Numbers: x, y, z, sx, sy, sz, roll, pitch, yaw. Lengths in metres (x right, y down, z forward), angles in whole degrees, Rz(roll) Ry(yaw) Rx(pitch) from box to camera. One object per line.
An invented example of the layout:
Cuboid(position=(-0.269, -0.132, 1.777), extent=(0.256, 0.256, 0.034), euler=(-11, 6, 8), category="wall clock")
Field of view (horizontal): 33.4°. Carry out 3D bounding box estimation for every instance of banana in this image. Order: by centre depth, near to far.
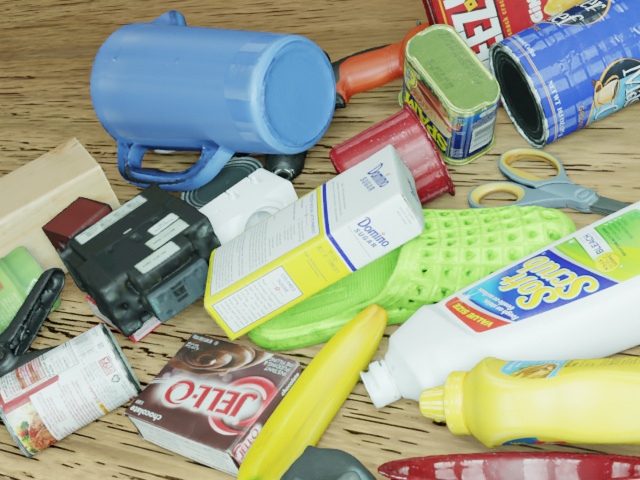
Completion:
Cuboid(position=(-0.008, 0.123, 0.743), extent=(0.070, 0.037, 0.197), euler=(-40, 10, 45), category="banana")

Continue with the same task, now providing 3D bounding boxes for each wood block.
Cuboid(position=(-0.304, -0.004, 1.065), extent=(0.206, 0.090, 0.091), euler=(-31, 34, -13), category="wood block")

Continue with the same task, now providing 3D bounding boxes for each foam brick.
Cuboid(position=(-0.214, 0.006, 1.009), extent=(0.053, 0.078, 0.051), euler=(14, 50, 44), category="foam brick")

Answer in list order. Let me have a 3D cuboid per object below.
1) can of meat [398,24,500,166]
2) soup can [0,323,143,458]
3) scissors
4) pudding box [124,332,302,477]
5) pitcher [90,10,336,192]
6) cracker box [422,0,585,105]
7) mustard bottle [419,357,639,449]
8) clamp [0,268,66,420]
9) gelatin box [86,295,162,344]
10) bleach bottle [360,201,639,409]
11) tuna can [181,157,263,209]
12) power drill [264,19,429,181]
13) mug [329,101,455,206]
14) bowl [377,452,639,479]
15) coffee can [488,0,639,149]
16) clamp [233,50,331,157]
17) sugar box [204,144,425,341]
Cuboid(position=(0.116, -0.131, 0.959), extent=(0.057, 0.084, 0.102), euler=(-29, 66, -12), category="can of meat")
Cuboid(position=(-0.202, 0.119, 0.853), extent=(0.102, 0.068, 0.069), euler=(-29, 34, -10), category="soup can")
Cuboid(position=(0.195, -0.025, 0.864), extent=(0.096, 0.016, 0.202), euler=(-31, 34, -9), category="scissors")
Cuboid(position=(-0.076, 0.122, 0.800), extent=(0.114, 0.039, 0.090), euler=(9, 45, 39), category="pudding box")
Cuboid(position=(-0.106, -0.134, 1.035), extent=(0.243, 0.149, 0.144), euler=(11, 36, 44), category="pitcher")
Cuboid(position=(0.211, -0.232, 1.008), extent=(0.214, 0.164, 0.072), euler=(-21, 32, 3), category="cracker box")
Cuboid(position=(0.153, 0.099, 0.656), extent=(0.192, 0.058, 0.096), euler=(-5, -2, 26), category="mustard bottle")
Cuboid(position=(-0.269, 0.099, 0.930), extent=(0.171, 0.039, 0.120), euler=(-30, 44, -4), category="clamp")
Cuboid(position=(-0.155, 0.045, 0.961), extent=(0.089, 0.030, 0.073), euler=(-39, 37, -22), category="gelatin box")
Cuboid(position=(0.149, 0.057, 0.737), extent=(0.251, 0.068, 0.102), euler=(-25, 34, 2), category="bleach bottle")
Cuboid(position=(-0.090, -0.044, 1.042), extent=(0.086, 0.033, 0.086), euler=(-16, 34, 11), category="tuna can")
Cuboid(position=(0.031, -0.144, 1.078), extent=(0.188, 0.057, 0.184), euler=(-10, 49, 14), category="power drill")
Cuboid(position=(0.060, -0.061, 0.941), extent=(0.081, 0.093, 0.117), euler=(-28, 4, 1), category="mug")
Cuboid(position=(0.113, 0.151, 0.589), extent=(0.162, 0.055, 0.162), euler=(-1, -6, 0), category="bowl")
Cuboid(position=(0.235, -0.156, 0.943), extent=(0.140, 0.103, 0.103), euler=(-26, 34, -3), category="coffee can")
Cuboid(position=(-0.076, -0.148, 1.176), extent=(0.165, 0.036, 0.210), euler=(-6, 39, 13), category="clamp")
Cuboid(position=(-0.005, 0.001, 0.833), extent=(0.176, 0.048, 0.093), euler=(-28, 26, 14), category="sugar box")
